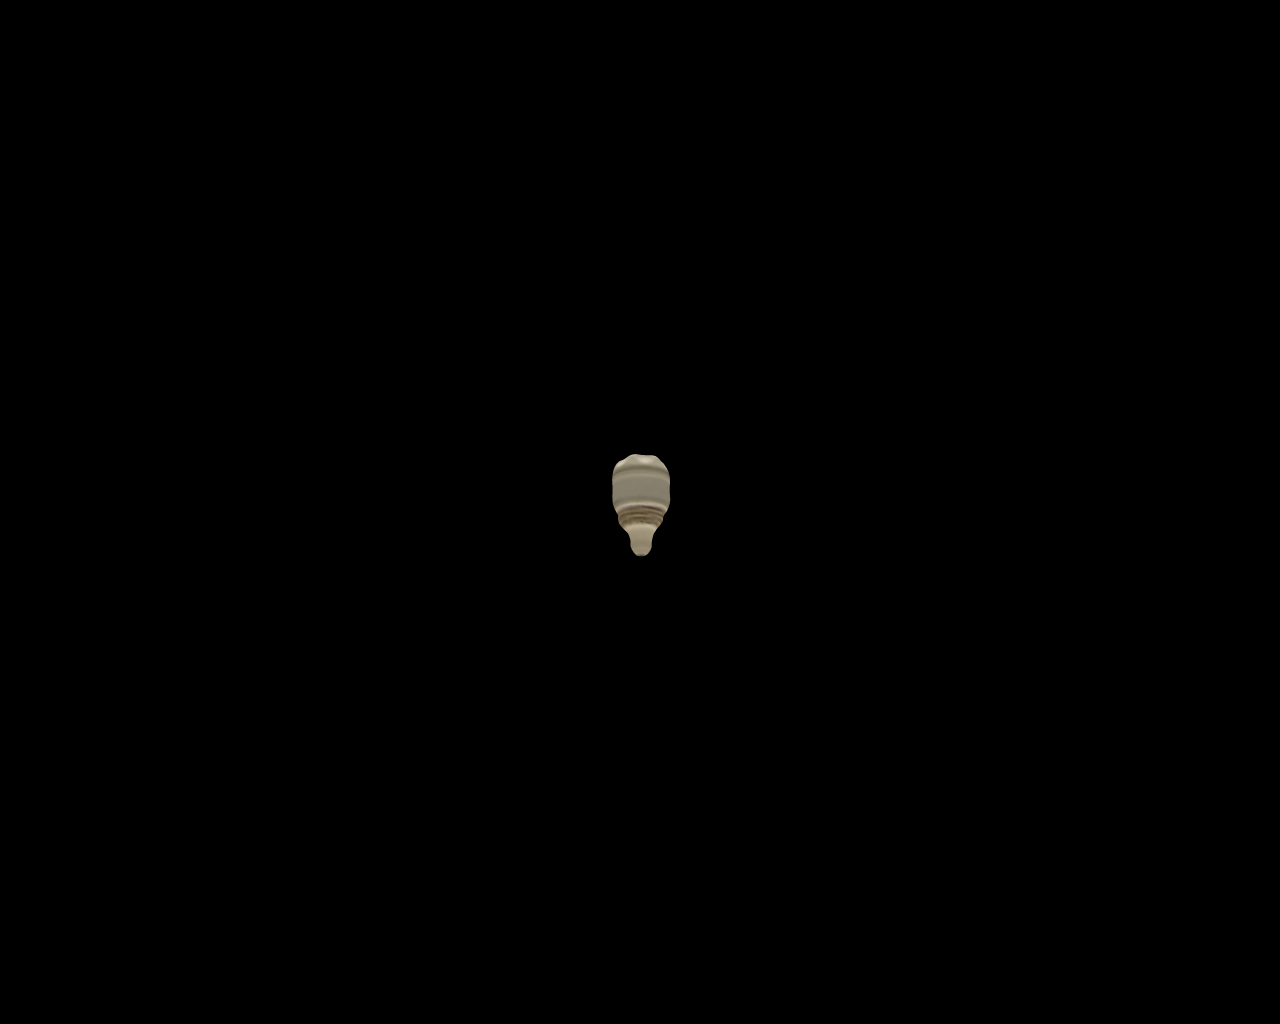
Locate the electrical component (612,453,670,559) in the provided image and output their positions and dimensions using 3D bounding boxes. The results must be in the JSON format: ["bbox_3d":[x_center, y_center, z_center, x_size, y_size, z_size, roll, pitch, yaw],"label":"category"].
[{"bbox_3d":[0.001,-0.003,0.650,0.035,0.061,0.035,0,-18,0],"label":"electrical component"}]
